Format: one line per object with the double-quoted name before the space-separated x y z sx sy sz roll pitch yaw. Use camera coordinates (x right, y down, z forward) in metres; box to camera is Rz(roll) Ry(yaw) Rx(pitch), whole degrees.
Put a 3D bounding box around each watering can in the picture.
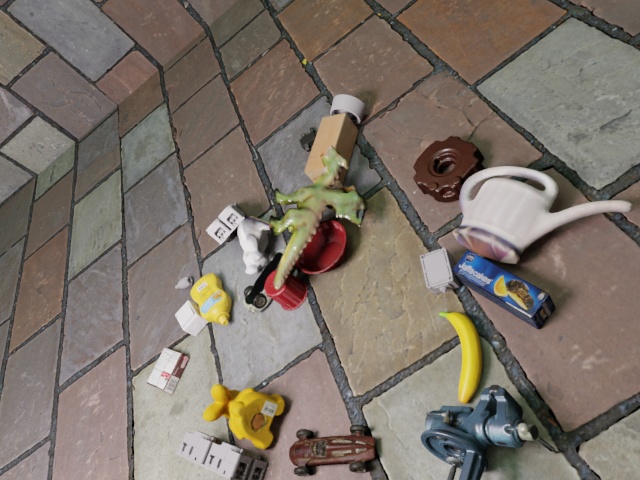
"watering can" 0.428 -0.048 1.074 0.351 0.102 0.226 25 77 46

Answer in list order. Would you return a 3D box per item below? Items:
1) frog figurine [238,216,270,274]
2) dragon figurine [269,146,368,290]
"frog figurine" -0.198 0.017 1.507 0.160 0.122 0.137 -66 12 -7
"dragon figurine" 0.004 -0.068 1.350 0.242 0.120 0.419 -10 59 23
